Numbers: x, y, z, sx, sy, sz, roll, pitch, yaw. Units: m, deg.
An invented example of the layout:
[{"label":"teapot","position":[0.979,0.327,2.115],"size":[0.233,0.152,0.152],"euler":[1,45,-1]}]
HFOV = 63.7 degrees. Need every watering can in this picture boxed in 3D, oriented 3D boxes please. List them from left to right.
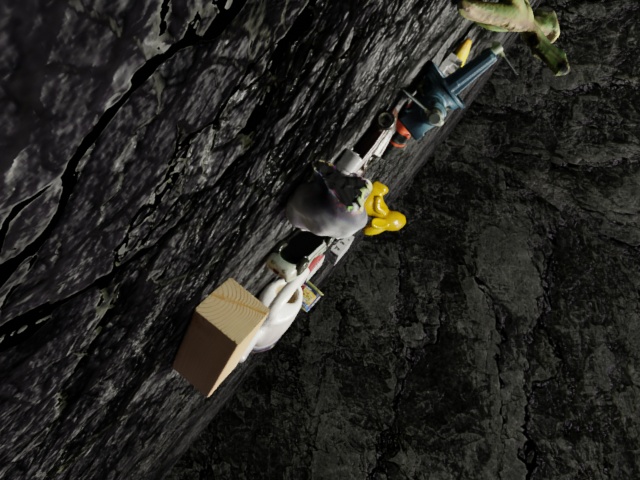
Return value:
[{"label":"watering can","position":[-0.131,0.197,1.232],"size":[0.355,0.104,0.219],"euler":[-51,175,-46]}]

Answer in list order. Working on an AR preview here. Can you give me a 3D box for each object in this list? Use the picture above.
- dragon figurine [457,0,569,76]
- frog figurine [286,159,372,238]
[{"label":"dragon figurine","position":[0.401,-0.414,1.011],"size":[0.418,0.243,0.120],"euler":[-47,176,-47]},{"label":"frog figurine","position":[0.003,-0.043,0.853],"size":[0.138,0.125,0.156],"euler":[-2,151,-35]}]
